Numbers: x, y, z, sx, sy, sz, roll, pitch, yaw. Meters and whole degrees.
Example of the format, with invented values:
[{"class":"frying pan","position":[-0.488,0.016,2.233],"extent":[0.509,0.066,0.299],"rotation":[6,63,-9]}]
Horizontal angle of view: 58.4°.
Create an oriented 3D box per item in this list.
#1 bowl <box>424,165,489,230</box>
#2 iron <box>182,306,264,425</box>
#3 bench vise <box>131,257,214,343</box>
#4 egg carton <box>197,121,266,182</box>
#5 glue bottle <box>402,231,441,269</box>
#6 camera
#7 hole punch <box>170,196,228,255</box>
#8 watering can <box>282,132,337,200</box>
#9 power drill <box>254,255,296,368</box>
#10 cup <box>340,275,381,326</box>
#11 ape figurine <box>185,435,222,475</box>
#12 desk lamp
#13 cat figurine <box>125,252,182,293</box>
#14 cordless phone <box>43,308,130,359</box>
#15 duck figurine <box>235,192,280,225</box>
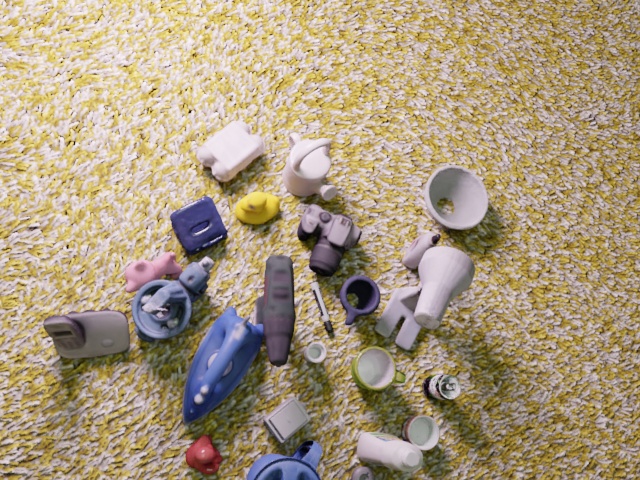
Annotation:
[{"class":"bowl","position":[0.329,-0.097,1.429],"extent":[0.167,0.074,0.167],"rotation":[3,74,-11]},{"class":"iron","position":[-0.209,0.264,1.180],"extent":[0.118,0.141,0.258],"rotation":[30,71,-3]},{"class":"bench vise","position":[-0.305,0.105,1.161],"extent":[0.121,0.219,0.207],"rotation":[25,71,-4]},{"class":"egg carton","position":[-0.209,-0.210,1.347],"extent":[0.107,0.069,0.150],"rotation":[45,71,2]},{"class":"glue bottle","position":[0.244,0.014,1.328],"extent":[0.037,0.173,0.078],"rotation":[30,71,-2]},{"class":"camera","position":[0.012,0.005,1.319],"extent":[0.143,0.100,0.137],"rotation":[24,72,-5]},{"class":"hole punch","position":[-0.267,-0.031,1.274],"extent":[0.109,0.091,0.101],"rotation":[-29,83,-18]},{"class":"watering can","position":[-0.019,-0.172,1.311],"extent":[0.173,0.194,0.101],"rotation":[40,71,1]},{"class":"power drill","position":[-0.093,0.155,1.199],"extent":[0.076,0.208,0.229],"rotation":[3,74,-11]},{"class":"cup","position":[0.078,0.145,1.298],"extent":[0.092,0.095,0.118],"rotation":[26,71,-4]},{"class":"ape figurine","position":[-0.233,0.435,1.155],"extent":[0.076,0.092,0.078],"rotation":[4,74,-11]},{"class":"desk lamp","position":[0.237,0.132,1.274],"extent":[0.118,0.213,0.203],"rotation":[31,71,-2]},{"class":"cat figurine","position":[-0.359,0.064,1.215],"extent":[0.128,0.117,0.067],"rotation":[-31,83,-18]},{"class":"cordless phone","position":[-0.457,0.178,1.127],"extent":[0.148,0.185,0.094],"rotation":[-8,77,-14]},{"class":"duck figurine","position":[-0.141,-0.083,1.318],"extent":[0.105,0.086,0.077],"rotation":[-12,78,-15]}]
